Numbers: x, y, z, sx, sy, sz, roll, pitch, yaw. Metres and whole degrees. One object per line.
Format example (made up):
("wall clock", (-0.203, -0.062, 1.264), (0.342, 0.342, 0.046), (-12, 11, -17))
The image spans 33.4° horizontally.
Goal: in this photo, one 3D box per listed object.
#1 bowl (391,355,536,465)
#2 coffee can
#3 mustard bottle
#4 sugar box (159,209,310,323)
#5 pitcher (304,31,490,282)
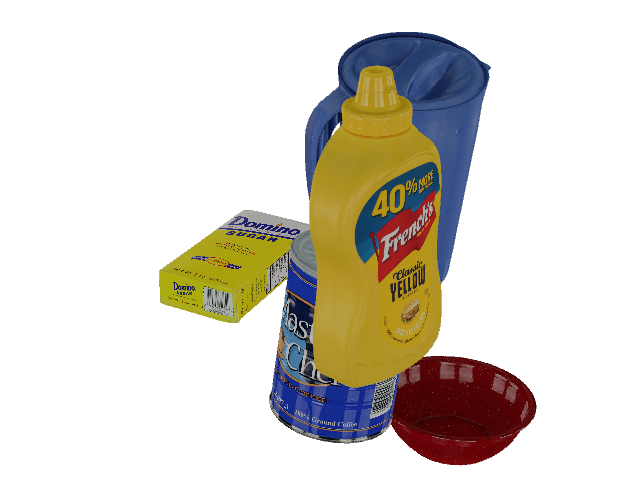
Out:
("bowl", (0.135, 0.180, 1.085), (0.162, 0.055, 0.162), (2, 24, -1))
("coffee can", (0.018, 0.073, 0.844), (0.102, 0.140, 0.103), (7, 23, -3))
("mustard bottle", (0.035, -0.012, 0.647), (0.058, 0.192, 0.096), (23, 36, 40))
("sugar box", (-0.085, 0.023, 1.134), (0.093, 0.048, 0.176), (14, 31, 21))
("pitcher", (0.070, -0.061, 1.009), (0.149, 0.243, 0.145), (9, 40, 9))
